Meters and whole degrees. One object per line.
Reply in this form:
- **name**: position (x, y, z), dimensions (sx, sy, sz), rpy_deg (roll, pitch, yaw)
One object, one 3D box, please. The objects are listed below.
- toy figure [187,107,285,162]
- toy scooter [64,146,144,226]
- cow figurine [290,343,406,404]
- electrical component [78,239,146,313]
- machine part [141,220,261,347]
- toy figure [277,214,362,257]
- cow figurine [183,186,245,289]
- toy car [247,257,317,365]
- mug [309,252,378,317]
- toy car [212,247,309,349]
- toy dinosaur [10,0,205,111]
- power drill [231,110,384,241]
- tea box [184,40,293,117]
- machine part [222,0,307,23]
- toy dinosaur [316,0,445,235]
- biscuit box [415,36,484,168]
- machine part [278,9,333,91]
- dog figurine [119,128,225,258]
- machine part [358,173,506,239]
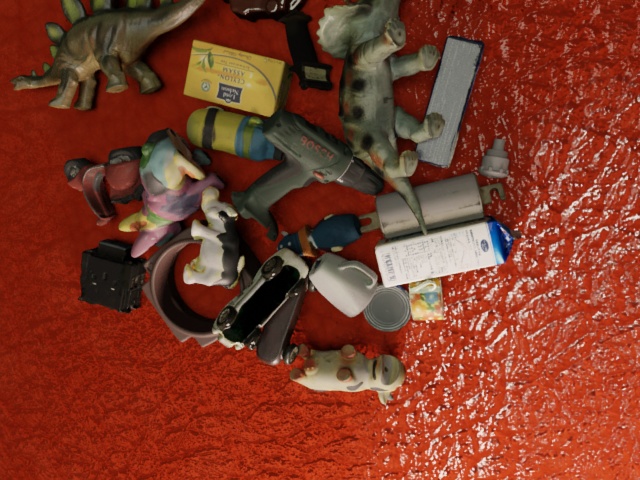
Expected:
- **toy figure**: position (-0.144, -0.185, 0.942), dimensions (0.180, 0.089, 0.082), rpy_deg (18, 97, 9)
- **toy scooter**: position (-0.395, -0.099, 1.021), dimensions (0.184, 0.075, 0.135), rpy_deg (-9, 97, 17)
- **cow figurine**: position (0.060, 0.239, 0.964), dimensions (0.195, 0.127, 0.085), rpy_deg (-7, 58, 27)
- **electrical component**: position (-0.410, 0.067, 1.062), dimensions (0.115, 0.058, 0.134), rpy_deg (12, 103, 8)
- **machine part**: position (-0.215, 0.080, 1.006), dimensions (0.201, 0.087, 0.201), rpy_deg (-35, 91, 17)
- **toy figure**: position (-0.002, -0.002, 0.959), dimensions (0.155, 0.064, 0.057), rpy_deg (-18, 135, 19)
- **cow figurine**: position (-0.170, -0.004, 0.910), dimensions (0.098, 0.068, 0.167), rpy_deg (10, 91, -3)
- **toy car**: position (-0.062, 0.127, 0.978), dimensions (0.089, 0.053, 0.202), rpy_deg (15, 80, 20)
- **mug**: position (0.041, 0.069, 0.929), dimensions (0.107, 0.081, 0.109), rpy_deg (36, 144, -10)
- **toy car**: position (-0.102, 0.103, 0.927), dimensions (0.201, 0.056, 0.073), rpy_deg (-48, 117, 0)
- **toy dinosaur**: position (-0.365, -0.355, 0.952), dimensions (0.472, 0.105, 0.198), rpy_deg (-11, 97, 16)
- **power drill**: position (-0.032, -0.093, 0.914), dimensions (0.207, 0.086, 0.232), rpy_deg (-40, 118, 22)
- **tea box**: position (-0.141, -0.278, 0.937), dimensions (0.170, 0.068, 0.098), rpy_deg (15, 102, 9)
- **machine part**: position (-0.099, -0.458, 0.903), dimensions (0.180, 0.056, 0.179), rpy_deg (2, 99, 13)
- **toy dinosaur**: position (0.087, -0.214, 0.851), dimensions (0.192, 0.131, 0.404), rpy_deg (15, 110, 52)
- **biscuit box**: position (0.209, -0.222, 0.873), dimensions (0.063, 0.059, 0.202), rpy_deg (17, 103, 11)
- **machine part**: position (-0.024, -0.317, 0.907), dimensions (0.039, 0.084, 0.139), rpy_deg (-22, 85, 50)
- **dog figurine**: position (-0.288, -0.073, 0.952), dimensions (0.219, 0.191, 0.109), rpy_deg (-43, 62, 9)
- **machine part**: position (0.183, -0.057, 0.899), dimensions (0.243, 0.079, 0.079), rpy_deg (-14, 96, 15)
